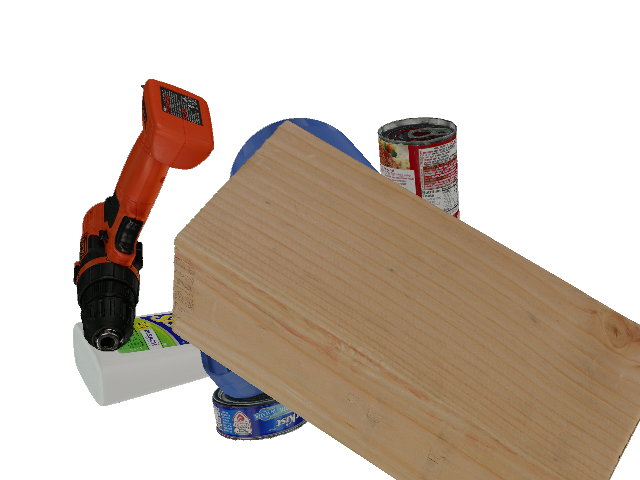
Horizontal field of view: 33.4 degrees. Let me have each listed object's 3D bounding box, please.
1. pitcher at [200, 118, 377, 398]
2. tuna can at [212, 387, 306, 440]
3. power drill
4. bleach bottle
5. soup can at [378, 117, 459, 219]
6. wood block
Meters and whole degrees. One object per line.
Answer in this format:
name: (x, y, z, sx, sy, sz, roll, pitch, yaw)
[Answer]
pitcher: (-0.007, 0.006, 0.745, 0.149, 0.145, 0.243, 6, 22, -15)
tuna can: (-0.054, 0.148, 0.963, 0.086, 0.034, 0.086, -8, 11, 1)
power drill: (-0.150, -0.024, 0.874, 0.057, 0.188, 0.184, 19, 28, -24)
bleach bottle: (-0.140, 0.112, 1.194, 0.250, 0.068, 0.103, -12, 33, -26)
soup can: (0.087, -0.049, 0.931, 0.068, 0.102, 0.068, -5, 23, 2)
wood block: (0.040, 0.046, 0.497, 0.206, 0.090, 0.090, 31, -33, 13)
